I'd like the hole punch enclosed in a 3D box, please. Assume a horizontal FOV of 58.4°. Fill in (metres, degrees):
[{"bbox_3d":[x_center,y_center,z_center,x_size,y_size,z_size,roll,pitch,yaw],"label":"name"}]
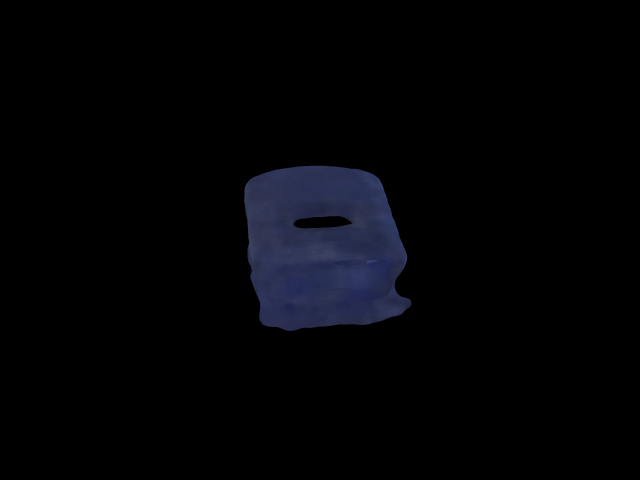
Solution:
[{"bbox_3d":[0.004,0.001,0.400,0.109,0.091,0.101,-4,20,-10],"label":"hole punch"}]
